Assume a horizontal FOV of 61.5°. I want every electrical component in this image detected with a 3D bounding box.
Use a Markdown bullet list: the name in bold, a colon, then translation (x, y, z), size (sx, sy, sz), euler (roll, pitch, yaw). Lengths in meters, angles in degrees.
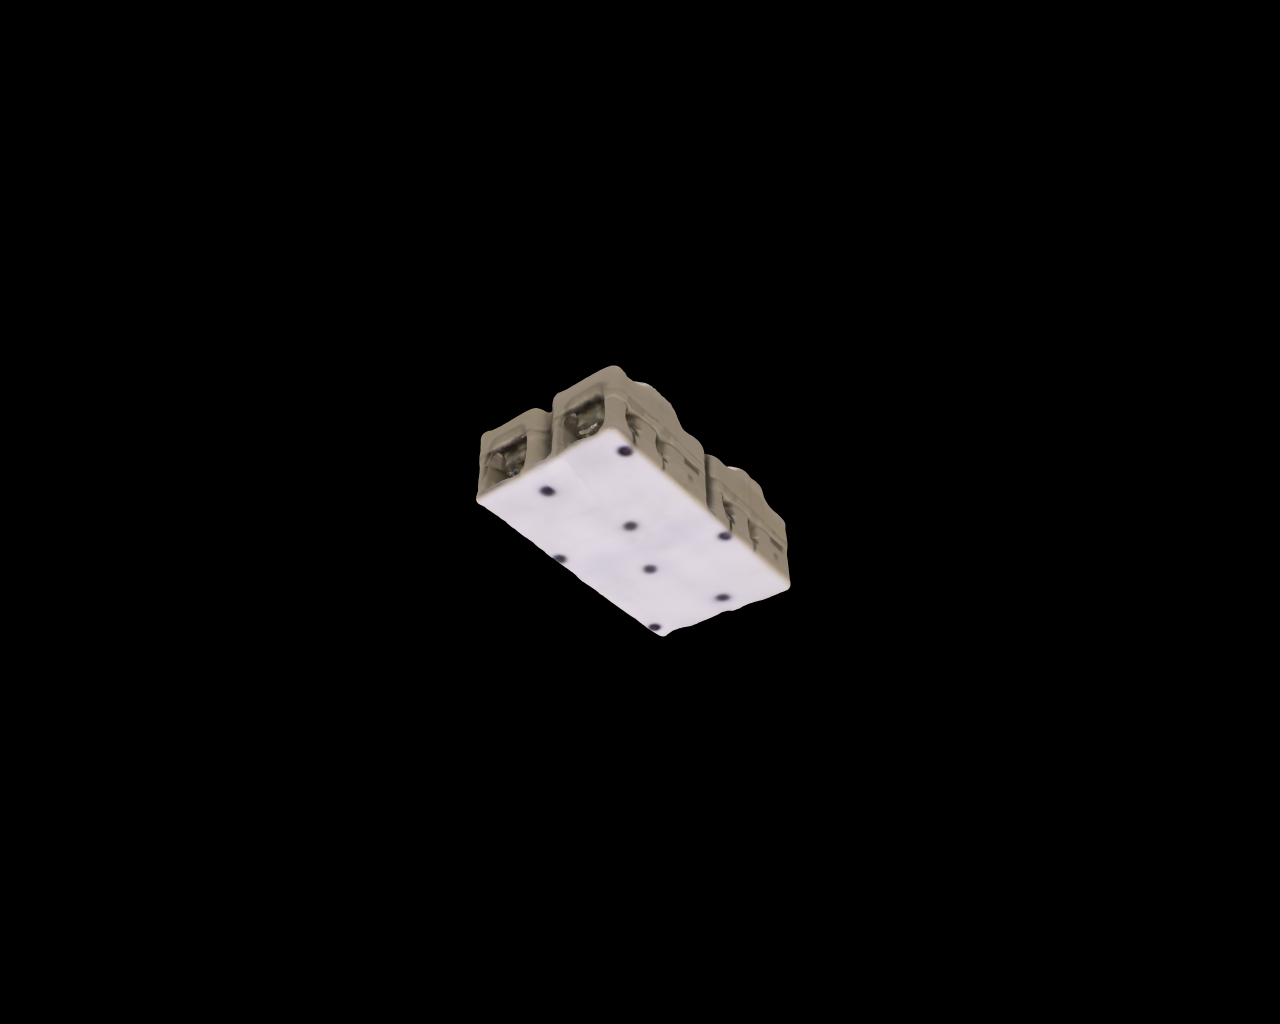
- **electrical component**: translation (0.001, -0.003, 0.650), size (0.105, 0.060, 0.186), euler (-25, -44, 28)
